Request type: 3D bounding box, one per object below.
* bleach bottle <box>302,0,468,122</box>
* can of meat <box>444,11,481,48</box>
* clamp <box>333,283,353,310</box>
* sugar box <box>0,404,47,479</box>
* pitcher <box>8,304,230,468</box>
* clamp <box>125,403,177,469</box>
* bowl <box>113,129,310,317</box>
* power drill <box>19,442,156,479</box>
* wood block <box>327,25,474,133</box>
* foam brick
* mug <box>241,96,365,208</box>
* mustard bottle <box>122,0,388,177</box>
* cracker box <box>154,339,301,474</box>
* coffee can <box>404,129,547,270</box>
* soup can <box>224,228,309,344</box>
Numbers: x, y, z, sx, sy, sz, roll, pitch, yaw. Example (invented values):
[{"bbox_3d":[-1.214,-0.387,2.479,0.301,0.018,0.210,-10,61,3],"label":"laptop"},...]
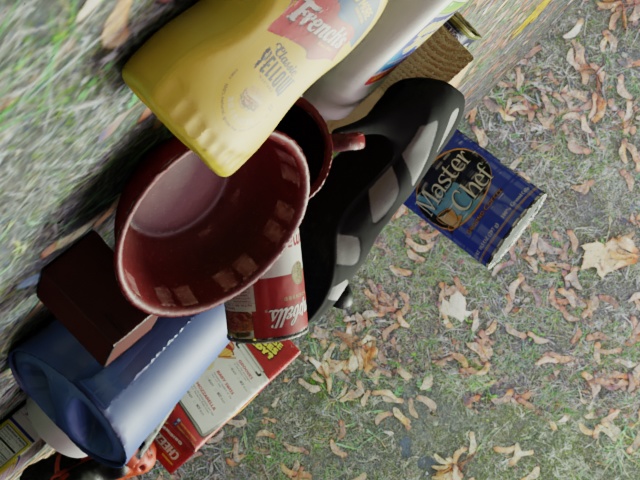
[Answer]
[{"bbox_3d":[0.067,-0.186,0.899,0.251,0.068,0.102,-45,176,27],"label":"bleach bottle"},{"bbox_3d":[0.126,-0.216,1.184,0.084,0.057,0.102,-45,176,17],"label":"can of meat"},{"bbox_3d":[-0.007,0.001,1.116,0.039,0.171,0.120,-13,-175,-29],"label":"clamp"},{"bbox_3d":[-0.348,0.238,1.093,0.176,0.048,0.093,-46,178,-40],"label":"sugar box"},{"bbox_3d":[-0.137,0.068,0.931,0.242,0.149,0.145,-46,142,-31],"label":"pitcher"},{"bbox_3d":[-0.181,0.137,1.027,0.165,0.036,0.210,-24,-148,22],"label":"clamp"},{"bbox_3d":[-0.087,-0.024,0.760,0.161,0.055,0.162,-28,141,-25],"label":"bowl"},{"bbox_3d":[-0.282,0.263,1.095,0.185,0.057,0.187,-22,-173,28],"label":"power drill"},{"bbox_3d":[0.072,-0.150,1.079,0.090,0.090,0.206,-44,176,-12],"label":"wood block"},{"bbox_3d":[-0.164,0.044,0.790,0.052,0.078,0.051,-41,175,-30],"label":"foam brick"},{"bbox_3d":[-0.022,-0.073,0.849,0.117,0.093,0.081,-10,-176,5],"label":"mug"},{"bbox_3d":[-0.015,-0.129,0.595,0.191,0.058,0.096,-46,144,-2],"label":"mustard bottle"},{"bbox_3d":[-0.147,0.137,1.221,0.072,0.164,0.213,-45,176,41],"label":"cracker box"},{"bbox_3d":[0.157,-0.050,1.150,0.102,0.140,0.103,-48,166,-16],"label":"coffee can"},{"bbox_3d":[-0.047,0.026,0.863,0.068,0.102,0.068,-5,-171,1],"label":"soup can"}]
